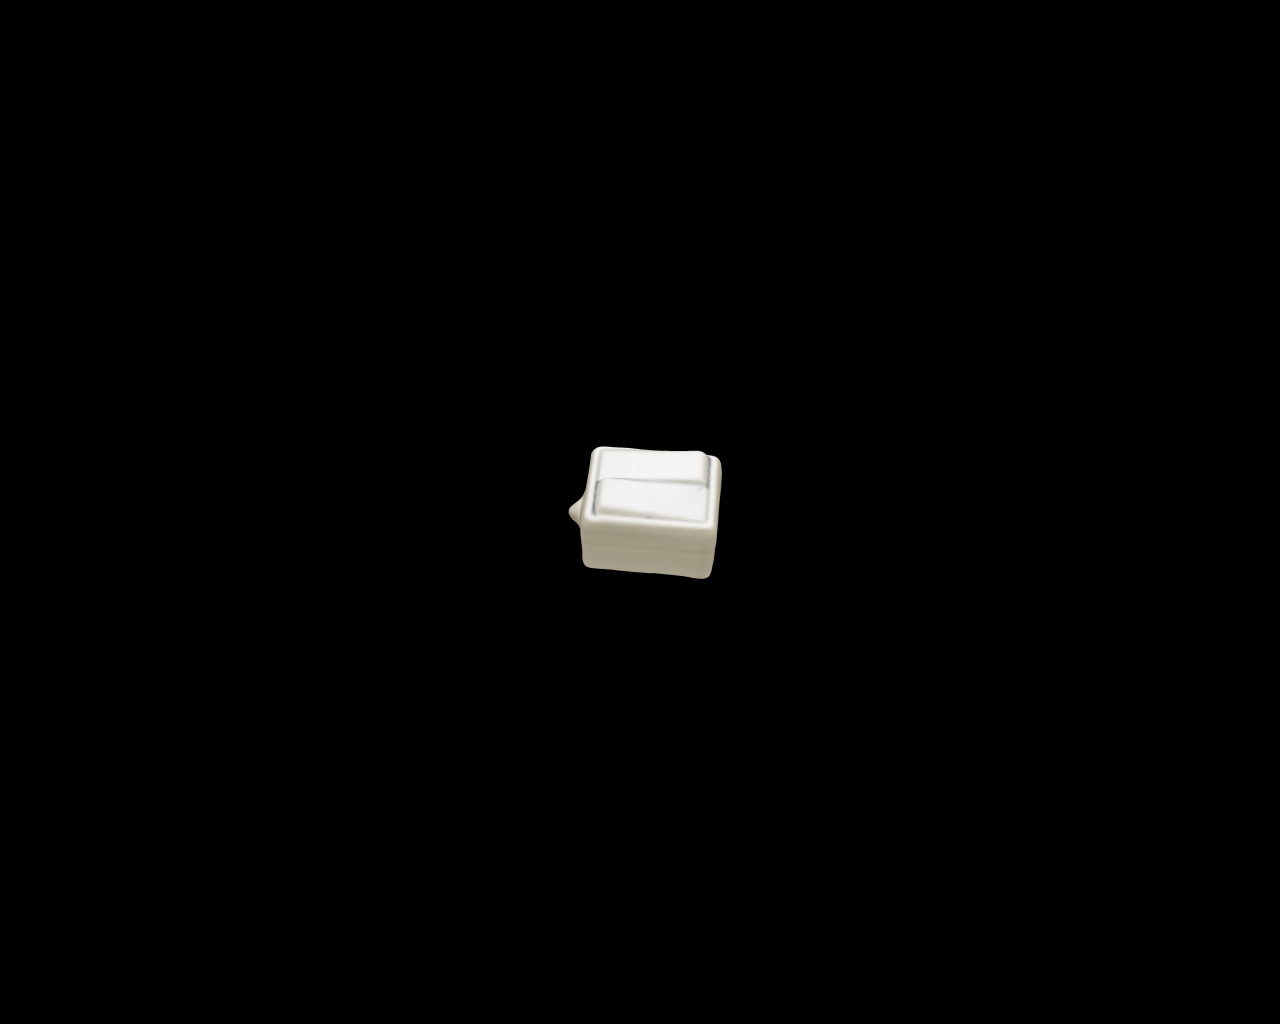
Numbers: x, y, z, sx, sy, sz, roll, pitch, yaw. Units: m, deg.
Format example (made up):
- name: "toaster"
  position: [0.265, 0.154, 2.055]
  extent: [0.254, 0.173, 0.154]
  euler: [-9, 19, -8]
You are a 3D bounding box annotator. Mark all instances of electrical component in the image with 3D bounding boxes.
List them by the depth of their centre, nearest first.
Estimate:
- name: "electrical component"
  position: [0.001, -0.003, 0.650]
  extent: [0.096, 0.062, 0.061]
  euler: [5, -37, 4]
